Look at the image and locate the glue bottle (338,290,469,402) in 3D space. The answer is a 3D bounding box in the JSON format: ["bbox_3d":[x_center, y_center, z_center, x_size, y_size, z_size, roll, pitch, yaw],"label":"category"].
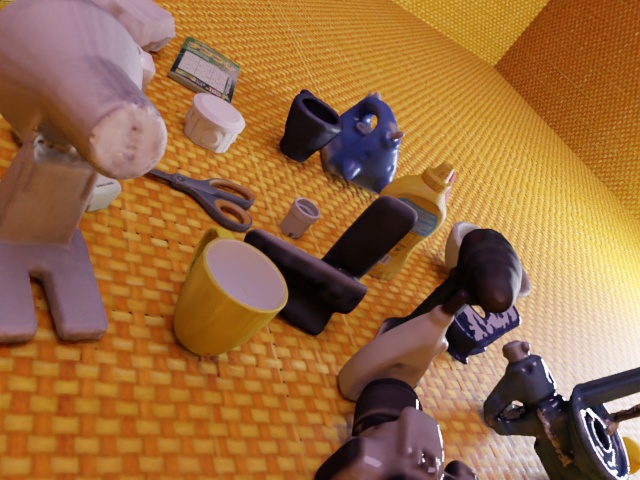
[{"bbox_3d":[0.095,0.110,0.593,0.078,0.173,0.037,20,34,-29],"label":"glue bottle"}]

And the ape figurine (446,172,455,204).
[{"bbox_3d":[0.227,-0.103,1.114,0.078,0.092,0.076,-1,48,-49],"label":"ape figurine"}]

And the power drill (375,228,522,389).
[{"bbox_3d":[0.154,0.076,0.670,0.075,0.208,0.230,39,30,1],"label":"power drill"}]

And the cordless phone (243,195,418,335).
[{"bbox_3d":[0.006,0.002,0.629,0.148,0.185,0.094,27,32,-20],"label":"cordless phone"}]

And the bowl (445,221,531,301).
[{"bbox_3d":[0.268,0.051,0.966,0.168,0.074,0.167,28,31,-19],"label":"bowl"}]

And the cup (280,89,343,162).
[{"bbox_3d":[-0.028,-0.185,0.938,0.092,0.095,0.117,13,39,-38],"label":"cup"}]

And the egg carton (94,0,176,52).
[{"bbox_3d":[-0.290,-0.330,0.869,0.107,0.069,0.150,36,30,-6],"label":"egg carton"}]

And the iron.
[{"bbox_3d":[0.082,-0.195,1.027,0.119,0.141,0.258,23,33,-26],"label":"iron"}]

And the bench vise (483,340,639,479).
[{"bbox_3d":[0.314,0.196,0.674,0.207,0.219,0.122,39,30,1],"label":"bench vise"}]

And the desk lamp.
[{"bbox_3d":[-0.201,-0.061,0.456,0.118,0.213,0.203,4,44,-45],"label":"desk lamp"}]

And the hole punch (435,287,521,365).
[{"bbox_3d":[0.215,0.106,0.816,0.101,0.091,0.108,-1,48,-48],"label":"hole punch"}]

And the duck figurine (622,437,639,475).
[{"bbox_3d":[0.383,0.297,0.748,0.078,0.086,0.104,33,30,-10],"label":"duck figurine"}]

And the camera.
[{"bbox_3d":[0.081,0.199,0.530,0.143,0.100,0.137,33,30,-11],"label":"camera"}]
